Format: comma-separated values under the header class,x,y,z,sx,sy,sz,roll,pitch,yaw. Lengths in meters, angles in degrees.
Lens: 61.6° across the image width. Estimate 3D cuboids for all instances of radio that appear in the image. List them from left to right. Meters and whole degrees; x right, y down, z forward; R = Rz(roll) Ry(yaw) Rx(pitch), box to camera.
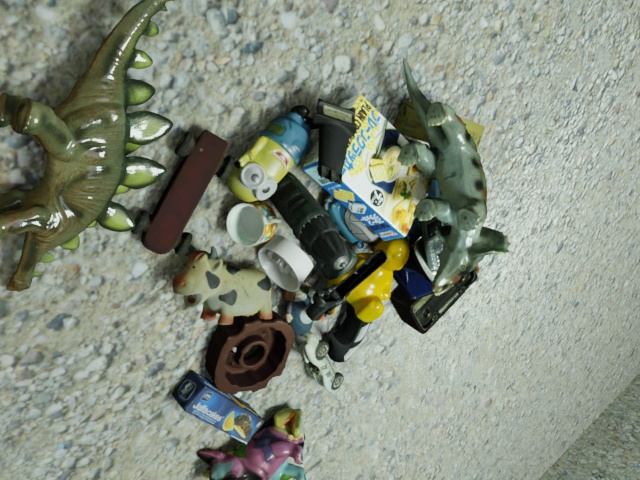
class,x,y,z,sx,sy,sz,roll,pitch,yaw
radio,0.287,0.114,1.322,0.229,0.073,0.131,-41,133,-15

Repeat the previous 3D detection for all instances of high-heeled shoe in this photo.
class,x,y,z,sx,sy,sz,roll,pitch,yaw
high-heeled shoe,0.099,0.163,1.195,0.249,0.086,0.145,-48,145,-10

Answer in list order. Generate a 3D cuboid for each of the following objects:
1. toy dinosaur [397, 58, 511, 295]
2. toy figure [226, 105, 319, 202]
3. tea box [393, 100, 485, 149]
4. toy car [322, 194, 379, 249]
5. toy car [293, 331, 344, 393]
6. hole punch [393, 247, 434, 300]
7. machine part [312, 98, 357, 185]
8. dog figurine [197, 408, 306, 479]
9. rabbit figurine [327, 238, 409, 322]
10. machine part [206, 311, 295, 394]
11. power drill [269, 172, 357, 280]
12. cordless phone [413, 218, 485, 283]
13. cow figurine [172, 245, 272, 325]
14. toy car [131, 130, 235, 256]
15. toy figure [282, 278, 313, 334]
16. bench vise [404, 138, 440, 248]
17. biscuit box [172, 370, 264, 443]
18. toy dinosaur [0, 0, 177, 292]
class,x,y,z,sx,sy,sz,roll,pitch,yaw
toy dinosaur,0.235,-0.111,0.944,0.192,0.131,0.404,7,75,-57
toy figure,-0.076,-0.137,0.876,0.082,0.089,0.180,39,73,-12
tea box,0.241,-0.224,1.084,0.169,0.098,0.068,7,107,-40
toy car,0.084,-0.049,1.044,0.109,0.103,0.161,-52,137,-7
toy car,-0.006,0.260,1.155,0.056,0.074,0.201,-40,133,-21
hole punch,0.224,0.056,1.199,0.142,0.116,0.092,-17,144,-30
machine part,0.021,-0.157,0.856,0.084,0.039,0.139,12,69,-24
dog figurine,-0.141,0.446,1.131,0.219,0.192,0.108,-2,123,-1
rabbit figurine,0.121,0.057,1.067,0.173,0.122,0.162,-54,170,33
machine part,-0.135,0.212,1.034,0.179,0.056,0.179,-19,124,-30
power drill,-0.002,-0.003,0.927,0.086,0.232,0.207,-40,150,4
cordless phone,0.250,-0.016,1.064,0.147,0.089,0.184,-28,129,-15
cow figurine,-0.161,0.075,0.908,0.195,0.086,0.127,6,88,-51
toy car,-0.208,-0.071,0.819,0.089,0.053,0.202,27,93,-24
toy figure,-0.043,0.114,1.059,0.064,0.058,0.154,-63,152,-56
bench vise,0.226,-0.099,1.128,0.224,0.129,0.240,-29,133,-29
biscuit box,-0.194,0.325,1.040,0.059,0.063,0.202,-49,135,-9
toy dinosaur,-0.299,-0.123,0.685,0.198,0.105,0.471,8,117,-50
